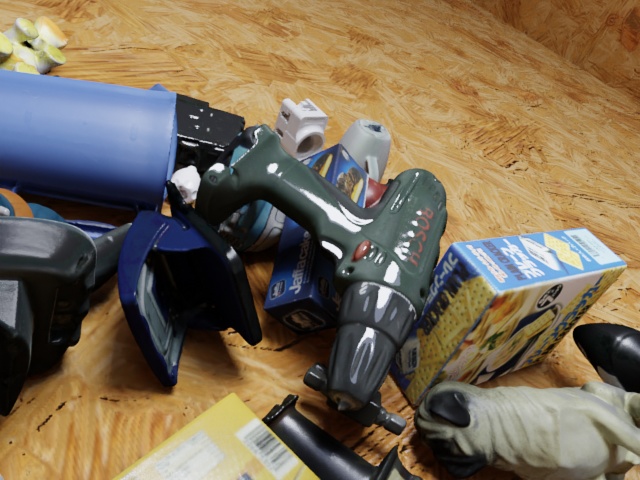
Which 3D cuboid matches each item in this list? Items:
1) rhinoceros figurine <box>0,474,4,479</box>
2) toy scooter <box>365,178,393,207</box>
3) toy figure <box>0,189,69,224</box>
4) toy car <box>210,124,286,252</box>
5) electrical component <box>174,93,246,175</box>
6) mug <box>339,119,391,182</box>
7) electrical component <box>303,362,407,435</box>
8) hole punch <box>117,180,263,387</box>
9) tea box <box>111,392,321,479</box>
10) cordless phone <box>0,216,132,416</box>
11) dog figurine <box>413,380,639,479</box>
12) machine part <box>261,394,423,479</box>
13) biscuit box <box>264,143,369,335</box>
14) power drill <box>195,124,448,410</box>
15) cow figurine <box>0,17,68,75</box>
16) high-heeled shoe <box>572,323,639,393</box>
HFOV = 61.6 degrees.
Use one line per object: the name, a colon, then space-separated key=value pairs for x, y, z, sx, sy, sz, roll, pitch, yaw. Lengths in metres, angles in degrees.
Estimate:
rhinoceros figurine: x=-0.257 y=0.108 z=0.291 sx=0.191 sy=0.112 sz=0.073 roll=25 pitch=51 yaw=23
toy scooter: x=0.068 y=-0.021 z=0.624 sx=0.075 sy=0.135 sz=0.184 roll=58 pitch=24 yaw=-33
toy figure: x=-0.241 y=-0.008 z=0.418 sx=0.064 sy=0.154 sz=0.057 roll=8 pitch=79 yaw=3
toy car: x=-0.074 y=-0.043 z=0.595 sx=0.103 sy=0.109 sz=0.162 roll=29 pitch=40 yaw=-24
electrical component: x=-0.167 y=-0.134 z=0.695 sx=0.134 sy=0.058 sz=0.115 roll=13 pitch=35 yaw=-16
mug: x=0.055 y=-0.105 z=0.741 sx=0.081 sy=0.107 sz=0.110 roll=11 pitch=35 yaw=-15
electrical component: x=0.031 y=0.136 z=0.464 sx=0.094 sy=0.021 sz=0.063 roll=26 pitch=-1 yaw=10
hole punch: x=-0.117 y=0.041 z=0.441 sx=0.092 sy=0.142 sz=0.116 roll=-29 pitch=43 yaw=-19
tea box: x=-0.087 y=0.182 z=0.318 sx=0.098 sy=0.068 sz=0.169 roll=40 pitch=39 yaw=21
cordless phone: x=-0.189 y=0.020 z=0.400 sx=0.089 sy=0.146 sz=0.184 roll=36 pitch=39 yaw=5
dog figurine: x=0.192 y=0.165 z=0.491 sx=0.191 sy=0.121 sz=0.172 roll=17 pitch=-2 yaw=19
machine part: x=0.013 y=0.176 z=0.413 sx=0.139 sy=0.039 sz=0.084 roll=32 pitch=44 yaw=8
biscuit box: x=0.001 y=-0.005 z=0.554 sx=0.059 sy=0.063 sz=0.203 roll=43 pitch=42 yaw=-36
power drill: x=-0.001 y=-0.001 z=0.451 sx=0.207 sy=0.085 sz=0.232 roll=27 pitch=54 yaw=15
cow figurine: x=-0.378 y=-0.221 z=0.670 sx=0.068 sy=0.098 sz=0.167 roll=50 pitch=20 yaw=-27
high-heeled shoe: x=0.365 y=0.179 z=0.565 sx=0.248 sy=0.086 sz=0.145 roll=48 pitch=-9 yaw=-29
